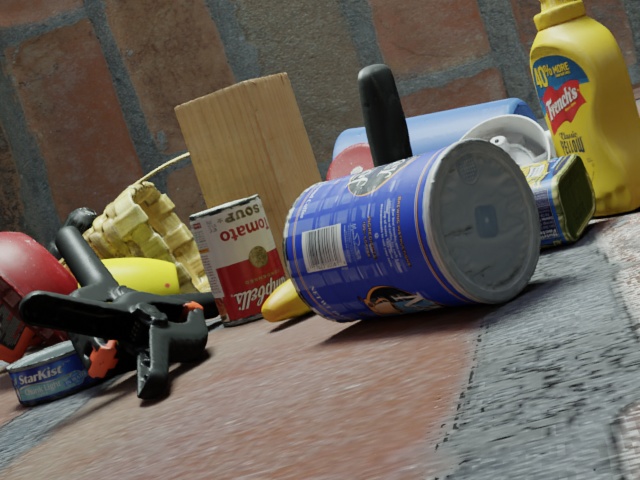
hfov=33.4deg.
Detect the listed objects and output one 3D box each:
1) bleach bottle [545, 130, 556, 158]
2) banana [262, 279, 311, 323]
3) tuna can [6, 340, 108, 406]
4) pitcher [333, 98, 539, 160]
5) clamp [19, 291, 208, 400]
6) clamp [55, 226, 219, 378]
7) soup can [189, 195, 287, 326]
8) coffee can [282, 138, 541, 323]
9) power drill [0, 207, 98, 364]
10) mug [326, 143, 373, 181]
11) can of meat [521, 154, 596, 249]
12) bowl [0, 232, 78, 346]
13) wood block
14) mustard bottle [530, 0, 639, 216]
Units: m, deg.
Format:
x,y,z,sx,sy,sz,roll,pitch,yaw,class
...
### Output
x,y,z,sx,sy,sz,roll,pitch,yaw,class
0.270,-0.093,1.182,0.103,0.068,0.250,-17,3,16,bleach bottle
0.039,0.022,0.881,0.197,0.037,0.070,-19,4,-11,banana
-0.214,0.107,0.886,0.086,0.034,0.086,-18,5,1,tuna can
0.144,-0.089,1.312,0.243,0.149,0.144,-11,-7,33,pitcher
-0.142,0.063,0.789,0.039,0.120,0.171,-57,-7,10,clamp
-0.172,0.053,0.895,0.164,0.036,0.210,26,17,-2,clamp
-0.070,0.017,0.950,0.068,0.102,0.068,-18,5,1,soup can
0.058,-0.002,0.703,0.102,0.103,0.141,-22,6,-41,coffee can
-0.318,0.055,1.222,0.057,0.184,0.187,26,8,-2,power drill
0.068,-0.056,1.226,0.117,0.093,0.081,28,-5,35,mug
0.160,-0.026,0.829,0.084,0.057,0.102,-13,14,30,can of meat
-0.287,0.044,1.062,0.055,0.162,0.162,-48,16,-20,bowl
-0.056,-0.053,1.070,0.090,0.206,0.090,-15,6,30,wood block
0.216,-0.117,0.870,0.058,0.191,0.096,-19,5,-15,mustard bottle
